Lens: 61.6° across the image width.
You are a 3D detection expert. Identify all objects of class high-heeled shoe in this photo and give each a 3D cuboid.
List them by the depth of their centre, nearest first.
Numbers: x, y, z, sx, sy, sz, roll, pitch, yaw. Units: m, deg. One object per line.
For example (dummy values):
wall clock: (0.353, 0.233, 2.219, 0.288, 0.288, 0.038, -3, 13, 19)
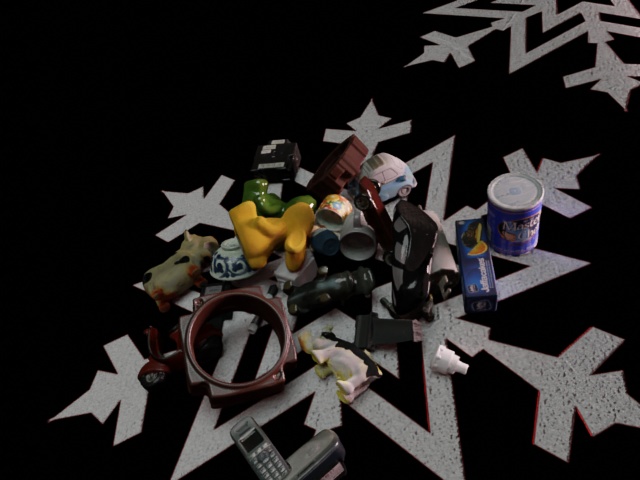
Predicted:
high-heeled shoe: (0.169, 0.030, 1.061, 0.086, 0.145, 0.249, 16, 30, -12)

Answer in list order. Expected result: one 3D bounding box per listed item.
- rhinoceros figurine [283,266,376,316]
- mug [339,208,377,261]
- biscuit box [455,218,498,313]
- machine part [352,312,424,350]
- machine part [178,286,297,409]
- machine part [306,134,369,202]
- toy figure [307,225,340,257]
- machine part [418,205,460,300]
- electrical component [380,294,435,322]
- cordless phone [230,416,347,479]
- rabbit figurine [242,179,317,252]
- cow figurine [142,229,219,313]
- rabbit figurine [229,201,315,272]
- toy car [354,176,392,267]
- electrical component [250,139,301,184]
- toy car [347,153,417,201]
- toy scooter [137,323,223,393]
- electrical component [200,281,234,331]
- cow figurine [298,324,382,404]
rhinoceros figurine: (0.018, 0.104, 1.073, 0.190, 0.112, 0.073, -20, 62, 13)
mug: (0.082, -0.028, 1.177, 0.081, 0.109, 0.107, -5, 36, 11)
biscuit box: (0.309, 0.048, 1.068, 0.063, 0.059, 0.203, -5, 48, 11)
machine part: (0.125, 0.171, 1.007, 0.139, 0.039, 0.084, -4, 54, 32)
machine part: (-0.153, 0.194, 0.996, 0.201, 0.087, 0.201, -10, 61, -14)
machine part: (0.042, -0.170, 1.289, 0.179, 0.056, 0.179, -46, 15, 16)
toy figure: (-0.001, -0.003, 1.173, 0.064, 0.057, 0.155, 0, 12, -20)
machine part: (0.228, 0.022, 1.105, 0.079, 0.079, 0.243, -13, 47, 4)
electrical component: (0.175, 0.124, 1.047, 0.078, 0.045, 0.102, -31, 48, -15)
cordless phone: (-0.056, 0.342, 0.891, 0.146, 0.088, 0.184, -36, 45, -17)
rabbit figurine: (-0.094, -0.063, 1.243, 0.170, 0.121, 0.159, -1, 55, 19)
cow figurine: (-0.314, 0.059, 1.224, 0.195, 0.085, 0.127, -37, 55, -17)
rabbit figurine: (-0.084, -0.020, 1.110, 0.173, 0.121, 0.162, -23, 55, -17)
toy car: (0.124, -0.036, 1.113, 0.053, 0.202, 0.089, -19, 22, 32)
electrical component: (-0.114, -0.210, 1.427, 0.115, 0.058, 0.134, 0, 48, 14)
toy car: (0.141, -0.152, 1.272, 0.162, 0.102, 0.109, -21, 45, -7)
toy scooter: (-0.291, 0.209, 1.080, 0.184, 0.075, 0.135, -31, 53, -8)
electrical component: (-0.225, 0.146, 1.140, 0.075, 0.047, 0.119, -5, 46, 12)
cow figurine: (0.033, 0.211, 0.991, 0.098, 0.068, 0.168, -31, 51, -21)
